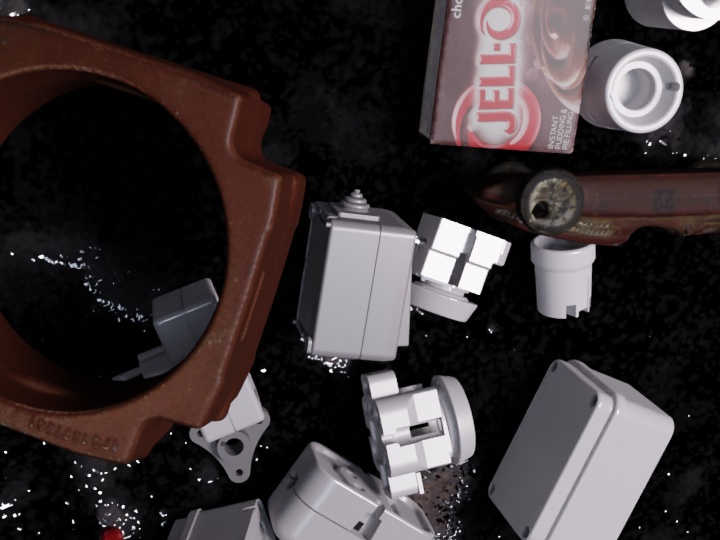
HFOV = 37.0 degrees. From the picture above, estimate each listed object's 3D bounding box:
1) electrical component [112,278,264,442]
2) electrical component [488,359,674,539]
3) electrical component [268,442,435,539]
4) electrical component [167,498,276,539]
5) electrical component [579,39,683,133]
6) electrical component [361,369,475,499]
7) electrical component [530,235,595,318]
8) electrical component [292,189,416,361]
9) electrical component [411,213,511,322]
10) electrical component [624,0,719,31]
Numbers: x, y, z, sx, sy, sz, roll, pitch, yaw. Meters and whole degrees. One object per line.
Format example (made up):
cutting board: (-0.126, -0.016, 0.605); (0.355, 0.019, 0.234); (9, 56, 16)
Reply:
electrical component: (-0.109, 0.060, 0.643); (0.076, 0.047, 0.083); (-22, 108, -5)
electrical component: (0.140, 0.123, 0.697); (0.057, 0.078, 0.113); (22, 99, -20)
electrical component: (-0.009, 0.162, 0.688); (0.095, 0.053, 0.059); (34, 96, -18)
electrical component: (-0.079, 0.210, 0.671); (0.057, 0.078, 0.113); (-14, 108, 9)
electrical component: (0.163, -0.111, 0.654); (0.055, 0.047, 0.055); (-3, 105, -11)
electrical component: (0.037, 0.099, 0.678); (0.057, 0.058, 0.078); (-11, 89, -11)
electrical component: (0.129, 0.003, 0.683); (0.040, 0.040, 0.046); (-9, 112, -9)
electrical component: (0.000, 0.000, 0.642); (0.061, 0.061, 0.096); (6, 104, -14)
electrical component: (0.055, -0.001, 0.663); (0.066, 0.048, 0.055); (19, 93, -16)
electrical component: (0.192, -0.162, 0.629); (0.043, 0.081, 0.043); (-3, 105, -11)
